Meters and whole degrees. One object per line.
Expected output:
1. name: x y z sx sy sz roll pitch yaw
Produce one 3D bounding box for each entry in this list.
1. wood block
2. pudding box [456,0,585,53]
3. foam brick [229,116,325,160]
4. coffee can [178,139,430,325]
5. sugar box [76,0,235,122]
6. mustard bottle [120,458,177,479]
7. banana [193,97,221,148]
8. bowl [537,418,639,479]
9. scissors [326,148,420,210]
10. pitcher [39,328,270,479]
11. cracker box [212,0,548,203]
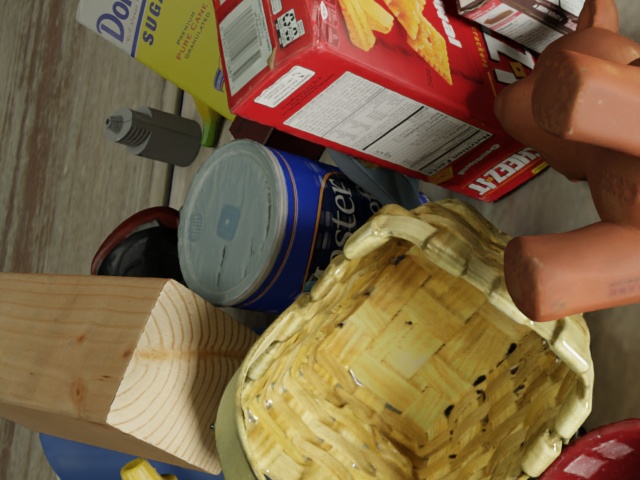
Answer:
1. wood block: -0.145 0.079 0.683 0.207 0.090 0.090 -1 61 45
2. pudding box: 0.112 -0.174 0.630 0.039 0.089 0.113 -31 59 40
3. foam brick: -0.023 -0.095 0.799 0.078 0.051 0.053 -59 42 22
4. coffee can: -0.004 0.001 0.682 0.103 0.140 0.103 -17 68 47
5. sugar box: -0.101 -0.171 0.843 0.176 0.048 0.093 32 110 8
6. mustard bottle: -0.079 0.227 0.698 0.096 0.058 0.191 -10 110 51
7. banana: -0.119 -0.173 0.944 0.070 0.037 0.198 -49 48 29
8. bowl: 0.168 0.167 0.501 0.162 0.055 0.162 -17 68 47
9. scissors: 0.043 -0.011 0.643 0.016 0.096 0.202 -18 76 42
10. pitcher: -0.080 0.134 0.758 0.243 0.149 0.145 -10 45 45
11. cracker box: 0.037 -0.127 0.609 0.072 0.213 0.164 -33 57 37
